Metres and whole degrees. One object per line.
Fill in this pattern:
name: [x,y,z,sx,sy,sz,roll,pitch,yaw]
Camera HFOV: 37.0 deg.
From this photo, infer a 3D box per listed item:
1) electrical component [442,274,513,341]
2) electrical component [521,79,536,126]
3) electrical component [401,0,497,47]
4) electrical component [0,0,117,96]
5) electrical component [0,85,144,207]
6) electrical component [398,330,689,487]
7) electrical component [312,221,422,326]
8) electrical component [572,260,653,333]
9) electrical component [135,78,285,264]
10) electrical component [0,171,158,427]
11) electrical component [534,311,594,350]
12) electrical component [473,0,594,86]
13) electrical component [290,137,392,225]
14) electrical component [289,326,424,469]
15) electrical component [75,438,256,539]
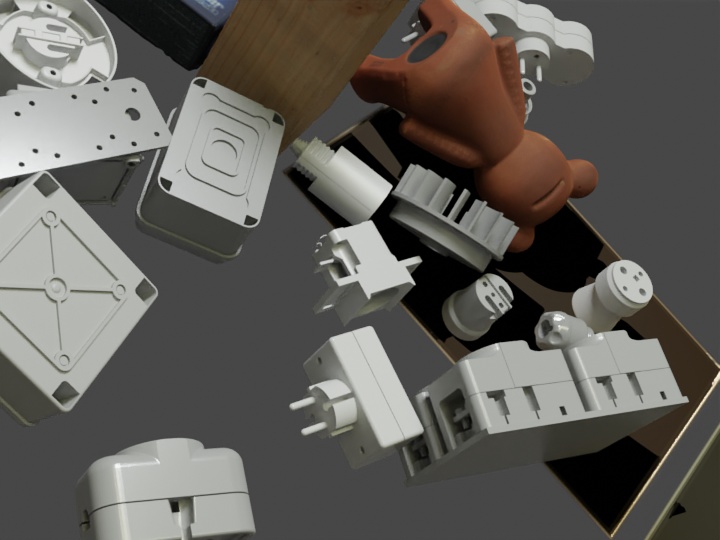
electrical component: [0.092,0.028,0.835,0.040,0.046,0.040,15,57,-23]
electrical component: [0.132,-0.145,0.958,0.043,0.062,0.043,15,55,-23]
electrical component: [0.070,-0.213,0.973,0.077,0.047,0.065,-33,81,-31]
electrical component: [-0.219,-0.154,0.746,0.099,0.064,0.099,15,55,-23]
electrical component: [-0.193,-0.083,0.720,0.096,0.061,0.061,-3,63,-33]
electrical component: [0.126,0.097,0.773,0.186,0.105,0.060,-3,63,-33]
electrical component: [0.000,0.000,0.800,0.081,0.042,0.063,-15,69,-38]
electrical component: [0.213,0.023,0.907,0.045,0.055,0.045,15,54,-22]
electrical component: [-0.107,-0.070,0.768,0.078,0.057,0.113,24,52,-17]
electrical component: [-0.194,0.017,0.640,0.108,0.056,0.108,50,45,-21]
electrical component: [0.175,0.056,0.877,0.061,0.035,0.035,18,54,-24]
electrical component: [0.161,-0.209,1.023,0.138,0.052,0.073,19,54,-21]
electrical component: [-0.020,-0.073,0.832,0.081,0.043,0.043,38,49,-6]
electrical component: [-0.013,0.092,0.730,0.076,0.047,0.083,-14,70,-37]
electrical component: [-0.116,0.137,0.634,0.095,0.053,0.059,1,61,-31]
